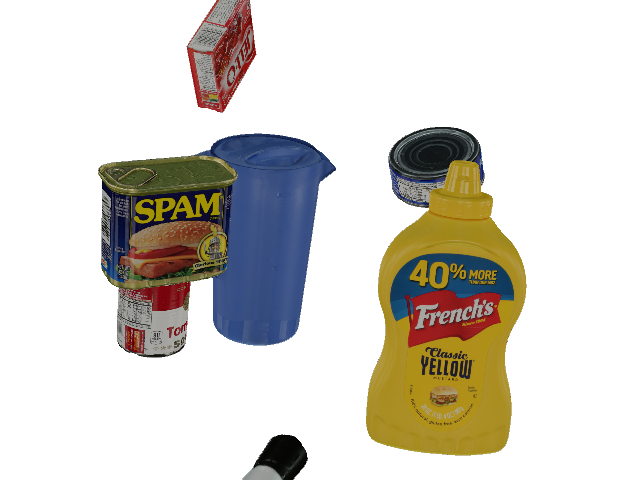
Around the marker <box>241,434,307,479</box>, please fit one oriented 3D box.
[{"bbox_3d":[-0.034,0.112,0.416,0.020,0.020,0.121,0,22,24],"label":"marker"}]

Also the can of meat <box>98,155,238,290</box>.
[{"bbox_3d":[-0.118,-0.014,0.818,0.101,0.084,0.057,-7,27,-27],"label":"can of meat"}]

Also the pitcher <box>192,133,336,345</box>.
[{"bbox_3d":[-0.082,0.000,1.290,0.149,0.243,0.144,18,26,28],"label":"pitcher"}]

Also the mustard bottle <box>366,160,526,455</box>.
[{"bbox_3d":[0.085,0.043,0.703,0.096,0.192,0.058,5,13,3],"label":"mustard bottle"}]

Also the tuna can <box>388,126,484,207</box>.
[{"bbox_3d":[0.105,-0.068,0.975,0.086,0.034,0.086,-9,37,6],"label":"tuna can"}]

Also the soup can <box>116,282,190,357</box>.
[{"bbox_3d":[-0.157,0.051,1.007,0.068,0.102,0.068,6,22,-3],"label":"soup can"}]

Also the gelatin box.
[{"bbox_3d":[-0.089,-0.176,0.991,0.030,0.089,0.073,14,-38,14],"label":"gelatin box"}]
